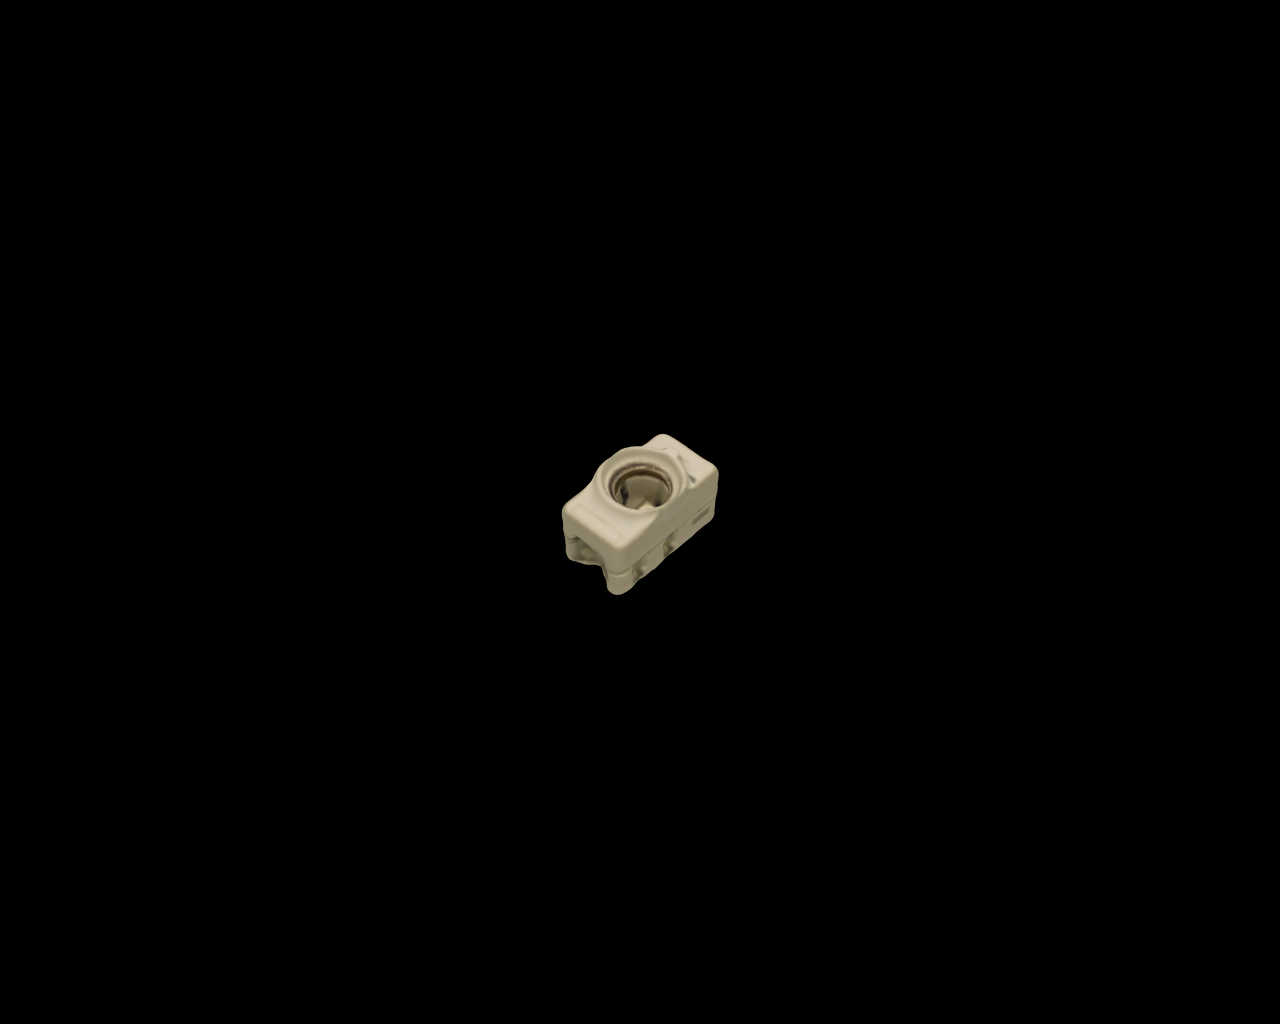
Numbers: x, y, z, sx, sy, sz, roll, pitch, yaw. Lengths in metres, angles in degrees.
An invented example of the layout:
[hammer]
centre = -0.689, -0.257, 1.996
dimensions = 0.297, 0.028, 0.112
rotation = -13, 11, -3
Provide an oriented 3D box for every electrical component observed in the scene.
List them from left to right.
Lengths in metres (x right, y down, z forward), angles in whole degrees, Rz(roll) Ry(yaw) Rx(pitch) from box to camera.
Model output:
[electrical component]
centre = 0.001, -0.003, 0.650
dimensions = 0.050, 0.055, 0.090
rotation = 36, 58, 27
